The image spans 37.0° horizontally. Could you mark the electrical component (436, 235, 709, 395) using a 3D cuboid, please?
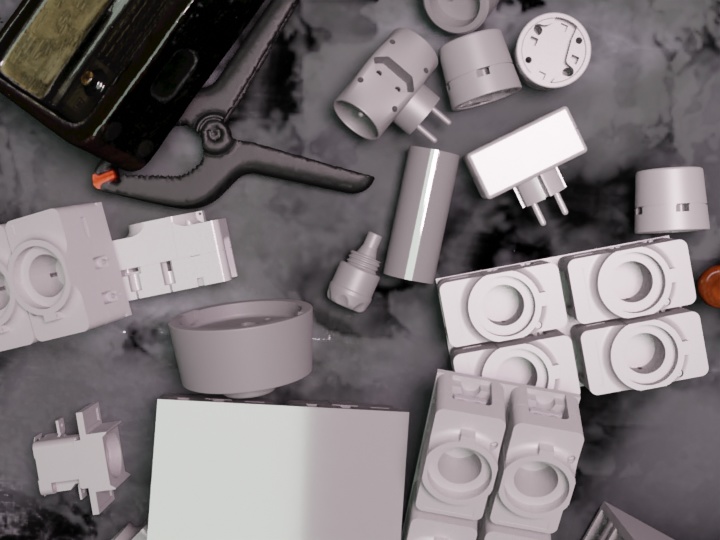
[{"bbox_3d":[0.160,0.043,0.823,0.186,0.060,0.105,-11,93,2],"label":"electrical component"}]

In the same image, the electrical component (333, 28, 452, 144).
[{"bbox_3d":[0.033,-0.129,0.813,0.079,0.043,0.077,40,73,-6],"label":"electrical component"}]

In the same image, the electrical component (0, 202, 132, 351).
[{"bbox_3d":[-0.260,0.012,0.804,0.150,0.062,0.089,-13,93,23],"label":"electrical component"}]

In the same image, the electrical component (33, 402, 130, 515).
[{"bbox_3d":[-0.221,0.149,0.847,0.064,0.042,0.081,-9,93,5],"label":"electrical component"}]

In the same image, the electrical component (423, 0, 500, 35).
[{"bbox_3d":[0.067,-0.253,0.804,0.052,0.073,0.138,-9,119,31],"label":"electrical component"}]

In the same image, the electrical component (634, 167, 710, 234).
[{"bbox_3d":[0.237,-0.053,0.819,0.055,0.055,0.047,-3,90,1],"label":"electrical component"}]

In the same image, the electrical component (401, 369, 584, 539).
[{"bbox_3d":[0.092,0.176,0.798,0.105,0.060,0.186,10,117,1],"label":"electrical component"}]

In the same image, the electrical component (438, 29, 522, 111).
[{"bbox_3d":[0.090,-0.152,0.816,0.055,0.055,0.047,-17,89,2],"label":"electrical component"}]

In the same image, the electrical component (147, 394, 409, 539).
[{"bbox_3d":[-0.063,0.152,0.818,0.186,0.060,0.105,4,88,-9],"label":"electrical component"}]

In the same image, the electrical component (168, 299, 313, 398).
[{"bbox_3d":[-0.086,0.062,0.808,0.108,0.108,0.060,-5,99,2],"label":"electrical component"}]

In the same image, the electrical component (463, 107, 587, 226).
[{"bbox_3d":[0.133,-0.072,0.823,0.083,0.047,0.075,-26,93,3],"label":"electrical component"}]

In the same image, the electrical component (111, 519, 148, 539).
[{"bbox_3d":[-0.181,0.238,0.847,0.056,0.050,0.089,45,93,-2],"label":"electrical component"}]

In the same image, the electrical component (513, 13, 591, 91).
[{"bbox_3d":[0.144,-0.164,0.817,0.055,0.047,0.055,0,93,1],"label":"electrical component"}]

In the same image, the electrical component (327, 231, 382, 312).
[{"bbox_3d":[0.000,0.000,0.837,0.035,0.035,0.061,24,91,0],"label":"electrical component"}]

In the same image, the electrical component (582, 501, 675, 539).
[{"bbox_3d":[0.217,0.236,0.788,0.089,0.150,0.061,29,93,-1],"label":"electrical component"}]

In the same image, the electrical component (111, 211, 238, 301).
[{"bbox_3d":[-0.146,-0.012,0.831,0.089,0.050,0.055,-11,94,2],"label":"electrical component"}]
